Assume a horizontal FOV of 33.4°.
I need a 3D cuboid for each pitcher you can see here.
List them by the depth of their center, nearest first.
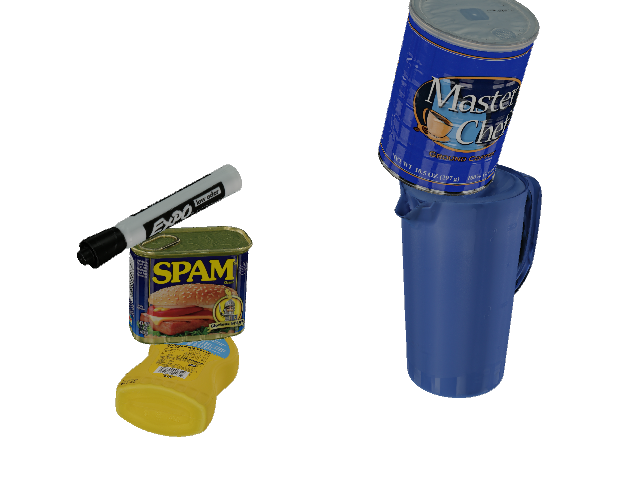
[{"bbox_3d":[0.158,0.040,1.153,0.149,0.243,0.145,4,24,10],"label":"pitcher"}]

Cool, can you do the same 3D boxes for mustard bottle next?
[{"bbox_3d":[-0.138,0.132,1.124,0.096,0.058,0.191,9,23,9],"label":"mustard bottle"}]

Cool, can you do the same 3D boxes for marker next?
[{"bbox_3d":[-0.099,-0.015,0.662,0.120,0.020,0.020,-32,19,-35],"label":"marker"}]

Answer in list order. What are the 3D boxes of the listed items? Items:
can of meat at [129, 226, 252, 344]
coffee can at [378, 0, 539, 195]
[{"bbox_3d":[-0.111,0.037,0.898,0.102,0.084,0.057,-3,20,-19],"label":"can of meat"},{"bbox_3d":[0.109,-0.122,0.870,0.102,0.140,0.103,7,37,-5],"label":"coffee can"}]
